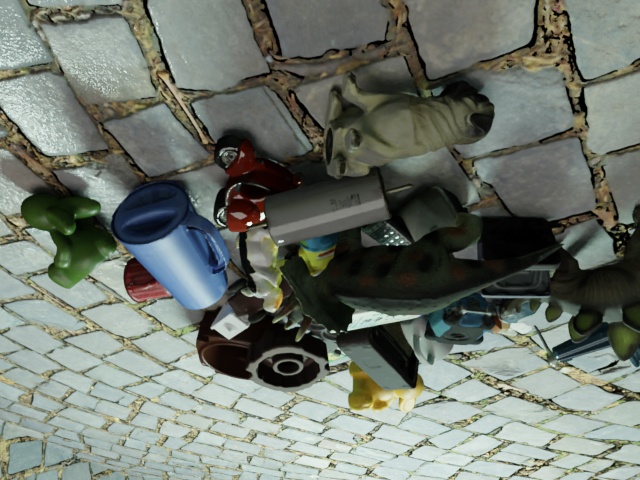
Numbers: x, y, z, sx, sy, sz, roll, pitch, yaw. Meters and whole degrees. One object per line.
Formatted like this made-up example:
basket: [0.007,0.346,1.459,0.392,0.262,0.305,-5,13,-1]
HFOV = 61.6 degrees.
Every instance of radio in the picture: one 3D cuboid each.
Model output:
radio: [0.123,0.201,1.078,0.073,0.131,0.229,-15,135,32]

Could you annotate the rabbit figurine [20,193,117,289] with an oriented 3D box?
rabbit figurine: [-0.462,-0.015,0.965,0.159,0.121,0.170,-24,116,44]

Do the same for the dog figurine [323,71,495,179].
dog figurine: [0.109,-0.137,0.701,0.191,0.121,0.172,1,178,-14]

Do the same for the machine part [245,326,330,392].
machine part: [-0.068,0.255,1.139,0.179,0.056,0.179,-2,134,-2]

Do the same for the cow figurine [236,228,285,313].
cow figurine: [-0.105,0.044,0.941,0.098,0.068,0.167,10,108,13]

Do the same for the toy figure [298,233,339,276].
toy figure: [0.002,-0.004,0.895,0.082,0.089,0.179,-7,131,15]

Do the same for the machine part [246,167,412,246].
machine part: [0.011,-0.046,0.761,0.243,0.079,0.079,-13,137,11]

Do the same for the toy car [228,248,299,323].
toy car: [-0.085,0.087,1.016,0.202,0.053,0.089,-28,105,23]

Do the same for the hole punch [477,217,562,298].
hole punch: [0.301,0.028,0.829,0.142,0.116,0.092,-2,134,12]

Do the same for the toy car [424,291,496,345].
toy car: [0.252,0.127,0.975,0.109,0.103,0.161,5,151,-1]

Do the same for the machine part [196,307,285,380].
machine part: [-0.179,0.248,1.247,0.201,0.087,0.201,10,140,2]

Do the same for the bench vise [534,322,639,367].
bench vise: [0.500,0.160,0.920,0.241,0.129,0.223,-32,155,27]

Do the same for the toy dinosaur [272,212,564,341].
toy dinosaur: [0.104,0.052,0.734,0.405,0.192,0.131,-6,125,32]

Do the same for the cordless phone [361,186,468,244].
cordless phone: [0.123,-0.042,0.819,0.184,0.089,0.146,34,137,-18]

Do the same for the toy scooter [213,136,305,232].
toy scooter: [-0.096,-0.076,0.835,0.135,0.075,0.183,11,137,-2]

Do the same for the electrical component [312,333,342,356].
electrical component: [0.017,0.232,1.207,0.094,0.021,0.063,28,139,-17]

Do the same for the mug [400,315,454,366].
mug: [0.204,0.190,1.073,0.081,0.109,0.107,-21,118,40]

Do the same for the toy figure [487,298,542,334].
toy figure: [0.347,0.136,0.997,0.064,0.058,0.154,5,143,-22]

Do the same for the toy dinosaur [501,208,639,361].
toy dinosaur: [0.473,0.061,0.768,0.105,0.198,0.471,35,138,-32]

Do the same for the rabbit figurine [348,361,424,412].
rabbit figurine: [0.170,0.352,1.265,0.173,0.122,0.162,-19,138,32]
